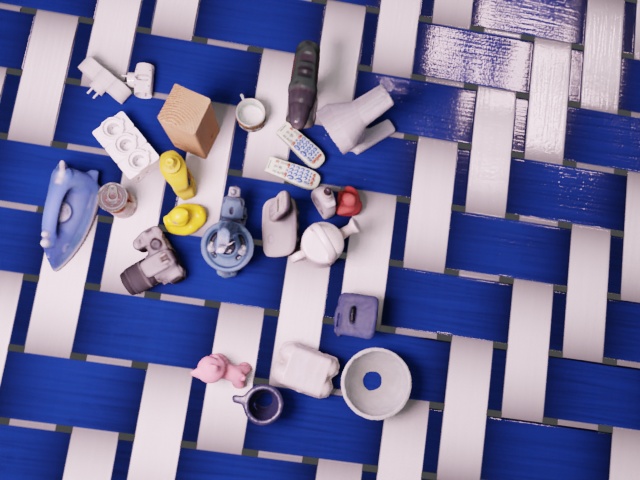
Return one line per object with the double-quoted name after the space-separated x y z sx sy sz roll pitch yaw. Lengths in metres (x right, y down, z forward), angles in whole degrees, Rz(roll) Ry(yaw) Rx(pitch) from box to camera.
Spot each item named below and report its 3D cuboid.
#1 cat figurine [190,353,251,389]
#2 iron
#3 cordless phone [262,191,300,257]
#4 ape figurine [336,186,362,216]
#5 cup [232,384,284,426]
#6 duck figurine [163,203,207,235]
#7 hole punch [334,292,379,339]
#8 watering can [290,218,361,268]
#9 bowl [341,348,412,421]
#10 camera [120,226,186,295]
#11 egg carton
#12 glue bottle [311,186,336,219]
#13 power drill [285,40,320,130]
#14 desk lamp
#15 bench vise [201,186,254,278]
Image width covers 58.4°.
-0.227 0.303 1.321 0.128 0.117 0.067 18 81 -2 "cat figurine"
-0.602 -0.058 1.326 0.118 0.141 0.258 11 82 -3 "iron"
-0.091 -0.038 1.343 0.094 0.185 0.148 -3 83 -5 "cordless phone"
0.070 -0.095 1.411 0.076 0.092 0.078 43 81 2 "ape figurine"
-0.144 0.375 1.329 0.118 0.095 0.092 11 82 -3 "cup"
-0.327 -0.055 1.376 0.104 0.086 0.077 -18 84 -7 "duck figurine"
0.086 0.184 1.376 0.101 0.091 0.109 9 82 -3 "hole punch"
0.011 0.003 1.342 0.101 0.194 0.173 40 81 2 "watering can"
0.129 0.340 1.367 0.167 0.074 0.167 1 82 -5 "bowl"
-0.406 0.057 1.347 0.137 0.100 0.143 -31 86 -8 "camera"
-0.034 0.309 1.360 0.150 0.069 0.107 19 81 -2 "egg carton"
0.013 -0.100 1.366 0.037 0.173 0.078 -28 85 -7 "glue bottle"
-0.041 -0.346 1.377 0.075 0.208 0.230 7 82 -3 "power drill"
0.090 -0.287 1.377 0.203 0.213 0.118 -32 86 -8 "desk lamp"
-0.221 -0.023 1.313 0.121 0.219 0.207 -12 83 -6 "bench vise"
